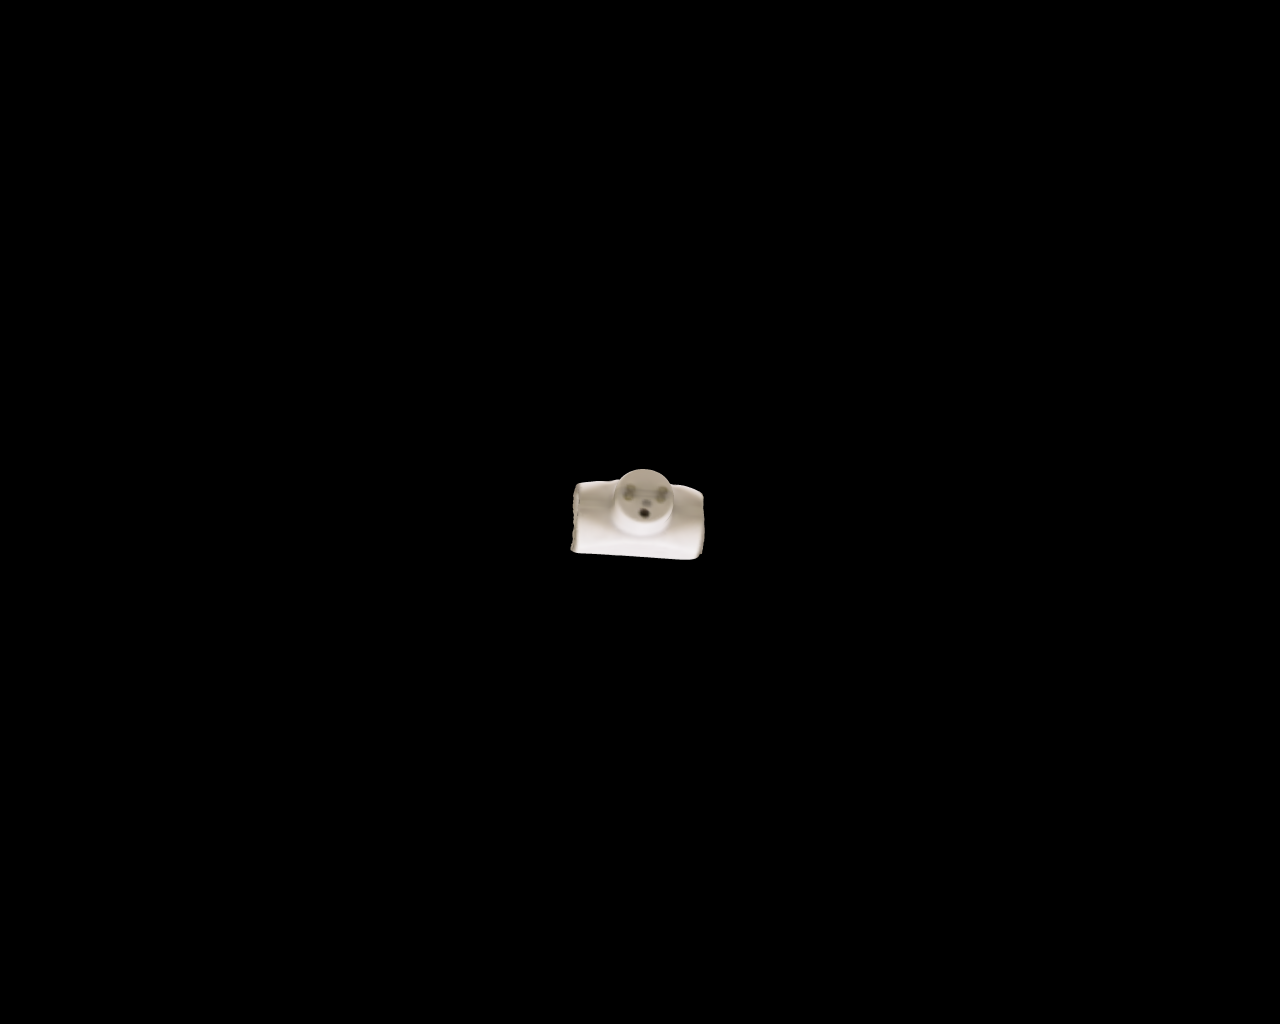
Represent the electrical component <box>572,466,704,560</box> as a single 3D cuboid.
[{"bbox_3d":[0.001,-0.003,0.650,0.077,0.044,0.079,4,-28,-7],"label":"electrical component"}]
